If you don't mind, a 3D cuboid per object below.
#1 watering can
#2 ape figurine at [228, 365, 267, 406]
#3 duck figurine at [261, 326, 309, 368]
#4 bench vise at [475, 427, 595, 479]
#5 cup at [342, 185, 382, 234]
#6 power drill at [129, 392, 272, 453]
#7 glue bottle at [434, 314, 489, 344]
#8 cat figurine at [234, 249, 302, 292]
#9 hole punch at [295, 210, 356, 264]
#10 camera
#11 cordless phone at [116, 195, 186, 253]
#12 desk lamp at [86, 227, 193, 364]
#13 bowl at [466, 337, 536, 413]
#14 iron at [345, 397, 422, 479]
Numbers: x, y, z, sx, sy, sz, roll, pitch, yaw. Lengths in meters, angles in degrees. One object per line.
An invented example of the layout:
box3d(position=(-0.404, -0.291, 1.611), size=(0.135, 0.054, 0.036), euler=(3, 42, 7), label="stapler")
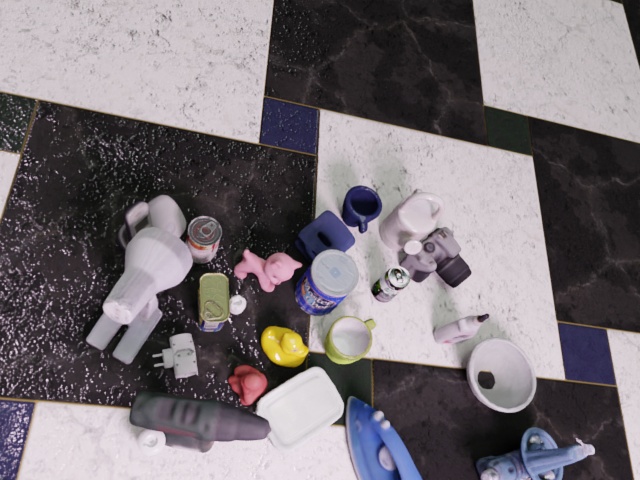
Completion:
box3d(position=(0.222, -0.046, 1.331), size=(0.101, 0.194, 0.173), euler=(-2, 67, -19), label="watering can")
box3d(position=(-0.136, 0.280, 1.116), size=(0.076, 0.092, 0.078), euler=(8, 64, -15), label="ape figurine")
box3d(position=(-0.069, 0.212, 1.174), size=(0.104, 0.086, 0.078), euler=(35, 60, 0), label="duck figurine")
box3d(position=(0.434, 0.459, 1.151), size=(0.208, 0.219, 0.121), euler=(-28, 77, -27), label="bench vise")
box3d(position=(0.090, -0.057, 1.348), size=(0.092, 0.095, 0.118), euler=(6, 64, -16), label="cup")
box3d(position=(-0.214, 0.321, 1.003), size=(0.230, 0.208, 0.075), euler=(14, 62, -12), label="power drill")
box3d(position=(0.322, 0.192, 1.265), size=(0.078, 0.173, 0.037), euler=(-2, 66, -19), label="glue bottle")
box3d(position=(-0.109, 0.054, 1.216), size=(0.128, 0.117, 0.067), euler=(25, 61, -6), label="cat figurine")
box3d(position=(0.012, 0.005, 1.295), size=(0.101, 0.091, 0.108), euler=(-37, 81, -29), label="hole punch")
box3d(position=(0.290, 0.051, 1.362), size=(0.143, 0.100, 0.137), euler=(-36, 81, -29), label="camera")
box3d(position=(-0.335, -0.040, 1.145), size=(0.094, 0.185, 0.148), euler=(36, 60, 1), label="cordless phone")
box3d(position=(-0.335, 0.102, 1.062), size=(0.118, 0.213, 0.203), euler=(28, 60, -4), label="desk lamp")
box3d(position=(0.395, 0.309, 1.292), size=(0.168, 0.074, 0.167), euler=(7, 64, -15), label="bowl")
box3d(position=(0.133, 0.416, 1.114), size=(0.119, 0.141, 0.258), euler=(-19, 73, -25), label="iron")
